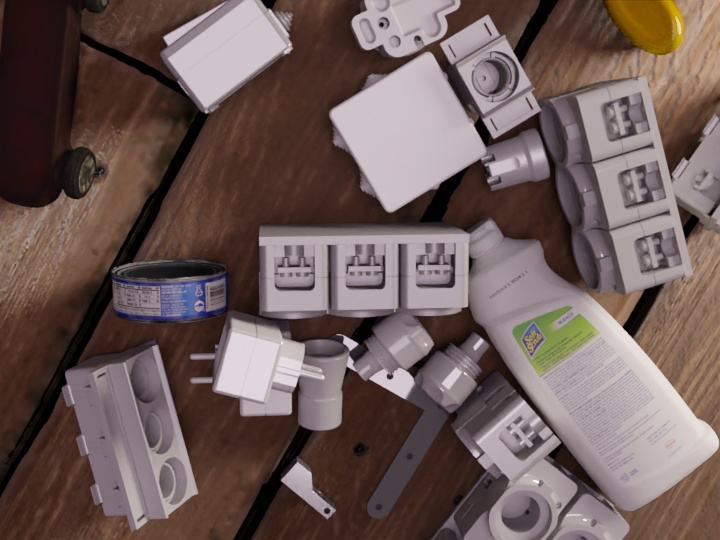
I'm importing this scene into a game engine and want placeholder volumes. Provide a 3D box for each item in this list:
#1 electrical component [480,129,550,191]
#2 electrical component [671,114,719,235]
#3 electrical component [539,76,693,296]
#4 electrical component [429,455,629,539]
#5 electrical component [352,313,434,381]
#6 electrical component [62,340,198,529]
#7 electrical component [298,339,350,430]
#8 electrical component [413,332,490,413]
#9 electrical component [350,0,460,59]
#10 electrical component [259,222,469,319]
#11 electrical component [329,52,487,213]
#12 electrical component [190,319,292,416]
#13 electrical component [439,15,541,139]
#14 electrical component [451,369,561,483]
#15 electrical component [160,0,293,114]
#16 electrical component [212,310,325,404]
[{"bbox_3d":[0.118,-0.084,0.829,0.046,0.040,0.040,-17,100,4],"label":"electrical component"},{"bbox_3d":[0.294,-0.093,0.829,0.063,0.079,0.121,36,94,13],"label":"electrical component"},{"bbox_3d":[0.187,-0.063,0.810,0.062,0.089,0.150,-17,99,-6],"label":"electrical component"},{"bbox_3d":[0.115,0.241,0.865,0.105,0.060,0.186,37,94,-9],"label":"electrical component"},{"bbox_3d":[0.023,0.061,0.839,0.062,0.043,0.043,-38,100,3],"label":"electrical component"},{"bbox_3d":[-0.175,0.124,0.817,0.063,0.079,0.121,-9,100,26],"label":"electrical component"},{"bbox_3d":[-0.031,0.091,0.839,0.044,0.044,0.065,0,107,-5],"label":"electrical component"},{"bbox_3d":[0.076,0.077,0.846,0.043,0.043,0.062,41,87,-9],"label":"electrical component"},{"bbox_3d":[0.031,-0.188,0.796,0.078,0.057,0.058,-25,100,-1],"label":"electrical component"},{"bbox_3d":[0.000,0.000,0.804,0.150,0.089,0.061,-1,98,-5],"label":"electrical component"},{"bbox_3d":[0.034,-0.104,0.812,0.100,0.048,0.099,-31,100,0],"label":"electrical component"},{"bbox_3d":[-0.092,0.075,0.828,0.077,0.047,0.065,-1,99,-7],"label":"electrical component"},{"bbox_3d":[0.095,-0.144,0.805,0.042,0.064,0.081,-30,99,1],"label":"electrical component"},{"bbox_3d":[0.109,0.122,0.832,0.056,0.089,0.050,-42,100,2],"label":"electrical component"},{"bbox_3d":[-0.094,-0.166,0.785,0.096,0.061,0.061,-37,100,1],"label":"electrical component"},{"bbox_3d":[-0.063,0.066,0.771,0.077,0.065,0.047,15,97,-10],"label":"electrical component"}]
